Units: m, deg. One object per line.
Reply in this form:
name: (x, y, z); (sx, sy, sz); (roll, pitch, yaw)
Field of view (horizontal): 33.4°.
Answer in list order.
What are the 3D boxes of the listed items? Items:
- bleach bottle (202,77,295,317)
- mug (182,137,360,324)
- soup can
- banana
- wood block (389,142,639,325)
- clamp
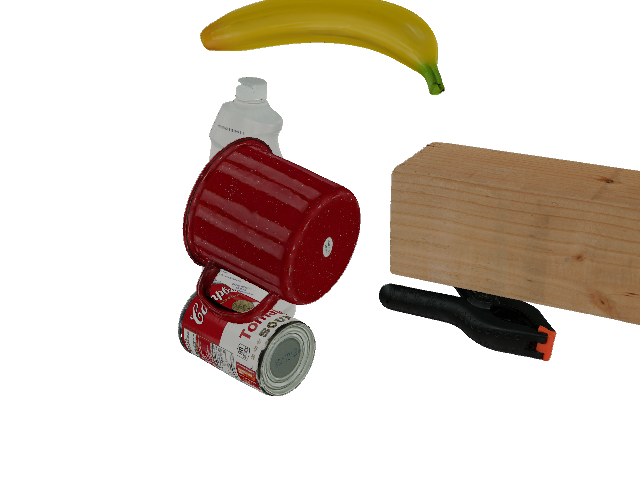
bleach bottle: (-0.070, -0.040, 1.094); (0.103, 0.251, 0.068); (16, 25, 26)
mug: (-0.034, 0.000, 0.686); (0.082, 0.117, 0.093); (26, -13, 28)
soup can: (-0.063, 0.084, 0.908); (0.102, 0.068, 0.068); (22, 14, 39)
banana: (0.007, -0.160, 0.814); (0.198, 0.069, 0.037); (13, -40, 18)
wood block: (0.165, -0.011, 0.824); (0.206, 0.090, 0.090); (11, 25, 27)
clamp: (0.156, 0.064, 1.031); (0.172, 0.039, 0.120); (24, 36, 29)
